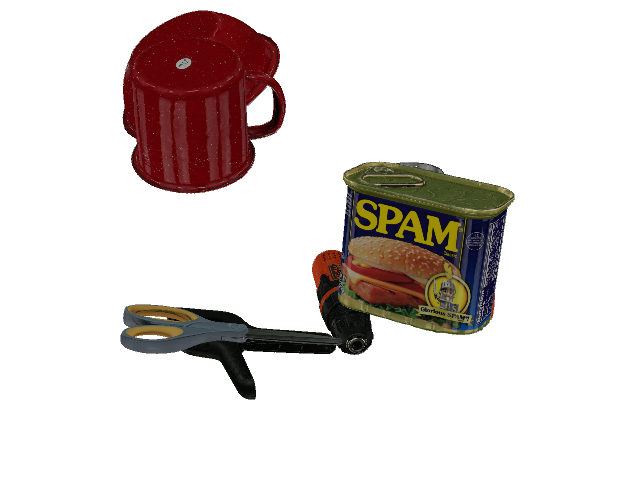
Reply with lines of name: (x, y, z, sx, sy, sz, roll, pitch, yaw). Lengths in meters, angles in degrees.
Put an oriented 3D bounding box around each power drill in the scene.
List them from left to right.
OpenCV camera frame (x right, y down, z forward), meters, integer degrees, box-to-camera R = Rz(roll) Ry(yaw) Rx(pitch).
power drill: (0.090, 0.059, 1.163, 0.187, 0.057, 0.184, -4, 28, -8)

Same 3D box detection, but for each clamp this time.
clamp: (-0.109, 0.124, 1.263, 0.210, 0.036, 0.164, 15, 23, 26)

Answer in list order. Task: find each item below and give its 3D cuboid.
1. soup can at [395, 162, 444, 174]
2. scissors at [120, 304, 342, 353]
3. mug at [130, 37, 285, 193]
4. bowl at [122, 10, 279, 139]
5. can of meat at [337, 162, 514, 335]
soup can: (0.075, -0.008, 0.917, 0.068, 0.102, 0.068, -5, 23, 2)
scissors: (-0.089, 0.088, 0.950, 0.202, 0.016, 0.096, 10, 19, 14)
mug: (-0.083, -0.095, 0.779, 0.117, 0.081, 0.093, -6, 40, -8)
bowl: (-0.121, -0.162, 0.977, 0.162, 0.162, 0.055, 0, -44, 32)
can of meat: (0.061, 0.005, 0.659, 0.102, 0.084, 0.057, 15, 23, 25)
